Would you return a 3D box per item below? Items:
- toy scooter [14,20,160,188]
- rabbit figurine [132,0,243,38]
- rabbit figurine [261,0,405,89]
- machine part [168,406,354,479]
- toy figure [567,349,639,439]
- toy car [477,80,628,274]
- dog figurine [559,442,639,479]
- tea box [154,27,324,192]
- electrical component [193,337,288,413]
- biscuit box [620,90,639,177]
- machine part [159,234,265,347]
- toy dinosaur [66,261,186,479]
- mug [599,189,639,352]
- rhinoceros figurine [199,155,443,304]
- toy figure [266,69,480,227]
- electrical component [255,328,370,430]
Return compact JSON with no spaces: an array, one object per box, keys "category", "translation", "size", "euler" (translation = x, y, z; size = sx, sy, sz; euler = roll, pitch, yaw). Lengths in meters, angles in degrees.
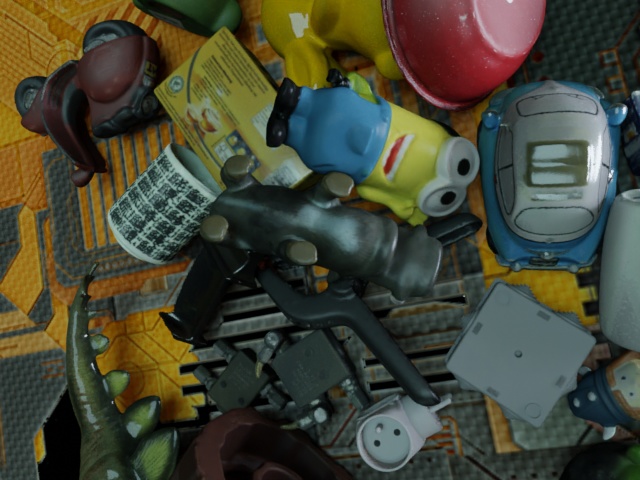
[{"category":"toy scooter","translation":[-0.237,-0.135,0.566],"size":[0.184,0.075,0.135],"euler":[-24,79,18]},{"category":"rabbit figurine","translation":[-0.107,-0.293,0.513],"size":[0.159,0.121,0.170],"euler":[23,96,11]},{"category":"rabbit figurine","translation":[0.020,-0.194,0.487],"size":[0.173,0.122,0.162],"euler":[9,98,31]},{"category":"machine part","translation":[-0.036,0.214,0.430],"size":[0.179,0.179,0.056],"euler":[39,99,16]},{"category":"toy figure","translation":[0.266,0.101,0.404],"size":[0.154,0.064,0.057],"euler":[-22,122,14]},{"category":"toy car","translation":[0.176,-0.056,0.419],"size":[0.109,0.103,0.161],"euler":[3,85,18]},{"category":"dog figurine","translation":[0.207,0.242,0.327],"size":[0.109,0.219,0.191],"euler":[14,91,14]},{"category":"tea box","translation":[-0.068,-0.103,0.514],"size":[0.098,0.068,0.170],"euler":[-37,76,10]},{"category":"electrical component","translation":[-0.077,0.142,0.523],"size":[0.094,0.021,0.063],"euler":[38,97,15]},{"category":"biscuit box","translation":[0.336,-0.108,0.394],"size":[0.203,0.063,0.059],"euler":[-18,82,16]},{"category":"machine part","translation":[-0.103,0.041,0.512],"size":[0.084,0.039,0.139],"euler":[49,114,33]},{"category":"toy dinosaur","translation":[-0.176,0.261,0.507],"size":[0.199,0.105,0.471],"euler":[-25,88,6]},{"category":"mug","translation":[0.238,0.020,0.375],"size":[0.081,0.109,0.107],"euler":[-7,103,22]},{"category":"rhinoceros figurine","translation":[-0.001,-0.001,0.419],"size":[0.190,0.112,0.073],"euler":[15,73,11]},{"category":"toy figure","translation":[0.046,-0.079,0.435],"size":[0.180,0.089,0.082],"euler":[18,133,-14]},{"category":"electrical component","translation":[-0.012,0.123,0.492],"size":[0.078,0.045,0.102],"euler":[-31,78,14]}]
